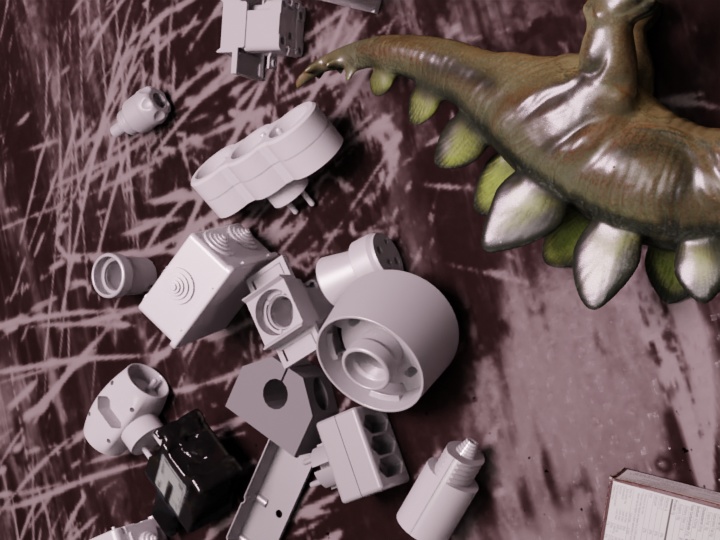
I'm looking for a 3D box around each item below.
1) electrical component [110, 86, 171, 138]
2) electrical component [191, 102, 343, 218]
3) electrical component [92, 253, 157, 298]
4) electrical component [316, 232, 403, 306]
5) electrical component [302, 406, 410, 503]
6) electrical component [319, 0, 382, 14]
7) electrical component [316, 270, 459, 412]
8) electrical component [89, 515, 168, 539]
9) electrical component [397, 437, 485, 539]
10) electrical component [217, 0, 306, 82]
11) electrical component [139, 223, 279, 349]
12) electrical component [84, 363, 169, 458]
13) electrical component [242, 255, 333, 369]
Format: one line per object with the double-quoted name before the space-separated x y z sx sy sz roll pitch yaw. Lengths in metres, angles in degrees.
"electrical component" -0.202 -0.139 0.972 0.061 0.035 0.035 -28 76 30
"electrical component" -0.067 -0.076 0.881 0.138 0.052 0.073 -23 118 35
"electrical component" -0.212 0.005 0.969 0.040 0.046 0.040 0 89 31
"electrical component" 0.000 0.000 0.844 0.055 0.045 0.045 -27 76 27
"electrical component" -0.012 0.149 0.848 0.077 0.047 0.065 -26 76 27
"electrical component" -0.017 -0.290 0.847 0.089 0.062 0.150 21 100 29
"electrical component" 0.019 0.056 0.814 0.099 0.064 0.099 17 131 21
"electrical component" -0.212 0.261 0.958 0.096 0.062 0.061 -28 76 28
"electrical component" 0.065 0.161 0.805 0.043 0.043 0.081 35 107 26
"electrical component" -0.080 -0.201 0.897 0.064 0.042 0.081 4 92 27
"electrical component" -0.125 0.010 0.889 0.048 0.100 0.099 43 110 10
"electrical component" -0.200 0.138 0.962 0.079 0.043 0.077 47 112 23
"electrical component" -0.053 0.033 0.865 0.042 0.064 0.081 -32 74 26
